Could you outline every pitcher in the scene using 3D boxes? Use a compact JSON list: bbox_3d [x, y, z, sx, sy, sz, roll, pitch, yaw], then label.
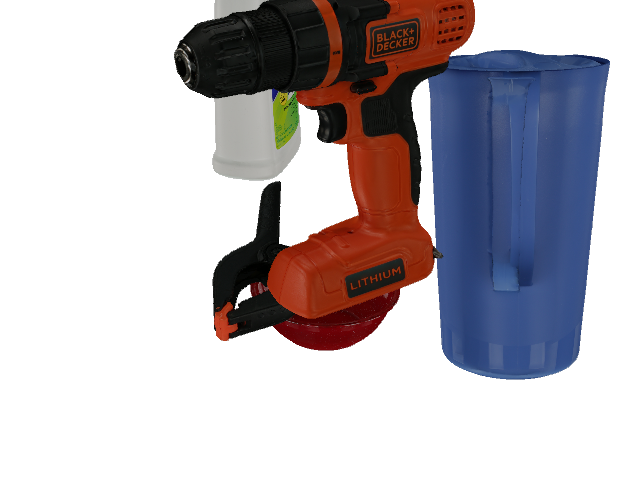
[{"bbox_3d":[0.145,-0.020,0.808,0.149,0.243,0.145,-11,17,-32],"label":"pitcher"}]

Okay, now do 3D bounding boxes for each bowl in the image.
[{"bbox_3d":[0.005,0.072,1.160,0.162,0.055,0.162,1,28,-1],"label":"bowl"}]

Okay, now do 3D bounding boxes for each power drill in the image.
[{"bbox_3d":[0.006,-0.052,0.611,0.184,0.188,0.057,-17,34,-28],"label":"power drill"}]

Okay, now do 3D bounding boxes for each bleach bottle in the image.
[{"bbox_3d":[-0.060,-0.186,0.936,0.068,0.251,0.102,8,31,16],"label":"bleach bottle"}]

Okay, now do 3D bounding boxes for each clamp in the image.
[{"bbox_3d":[-0.040,0.013,0.882,0.120,0.039,0.171,27,47,32],"label":"clamp"}]
